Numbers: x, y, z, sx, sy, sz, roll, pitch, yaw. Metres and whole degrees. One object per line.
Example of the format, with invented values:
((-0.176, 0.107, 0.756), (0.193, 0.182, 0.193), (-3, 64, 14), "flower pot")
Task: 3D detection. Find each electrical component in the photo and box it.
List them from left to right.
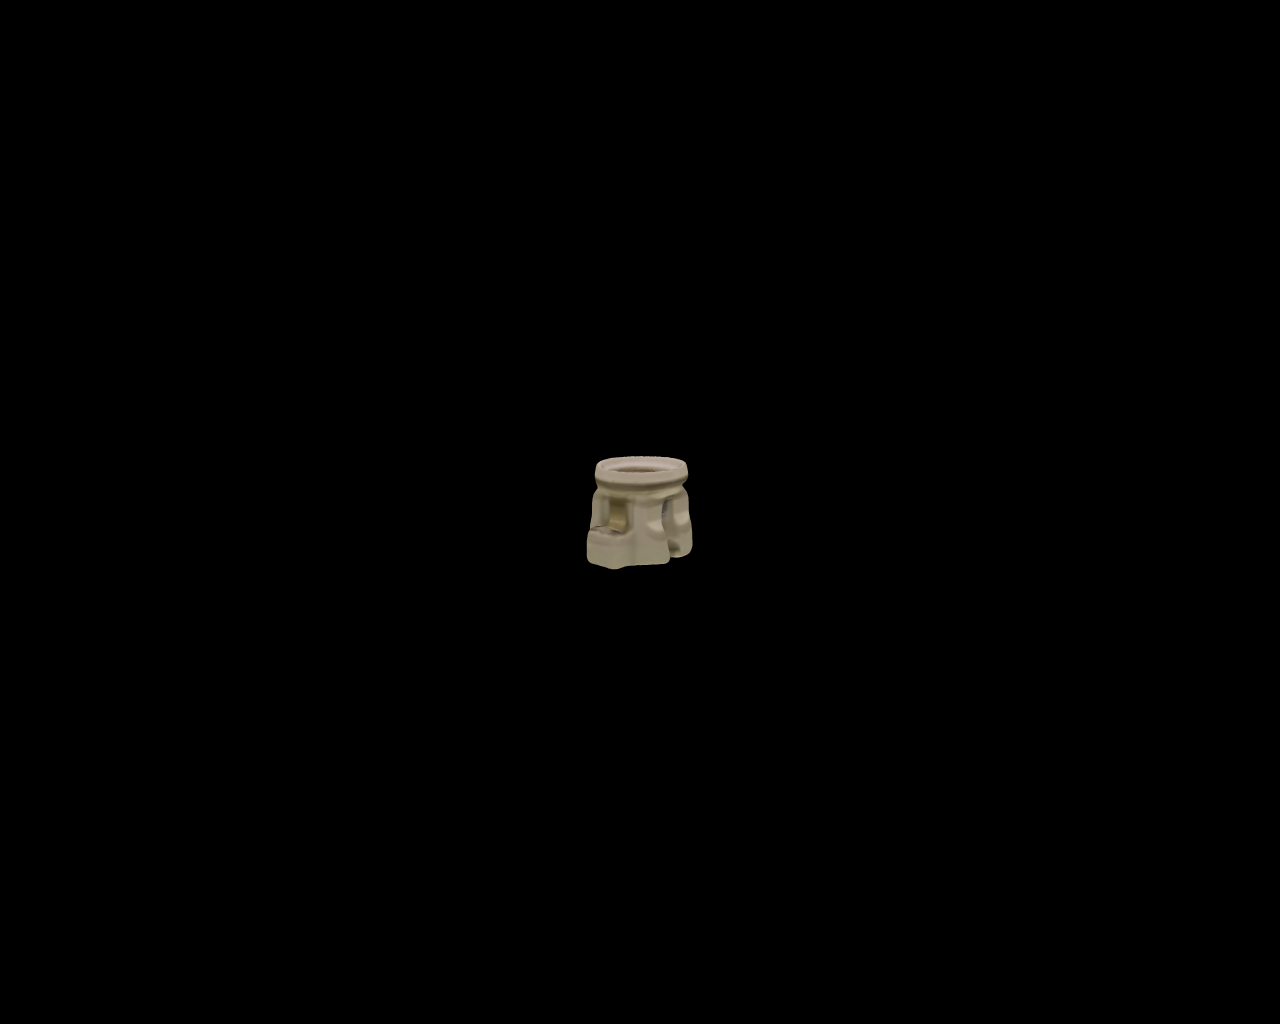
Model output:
((0.001, -0.003, 0.650), (0.058, 0.057, 0.078), (11, 17, 38), "electrical component")
